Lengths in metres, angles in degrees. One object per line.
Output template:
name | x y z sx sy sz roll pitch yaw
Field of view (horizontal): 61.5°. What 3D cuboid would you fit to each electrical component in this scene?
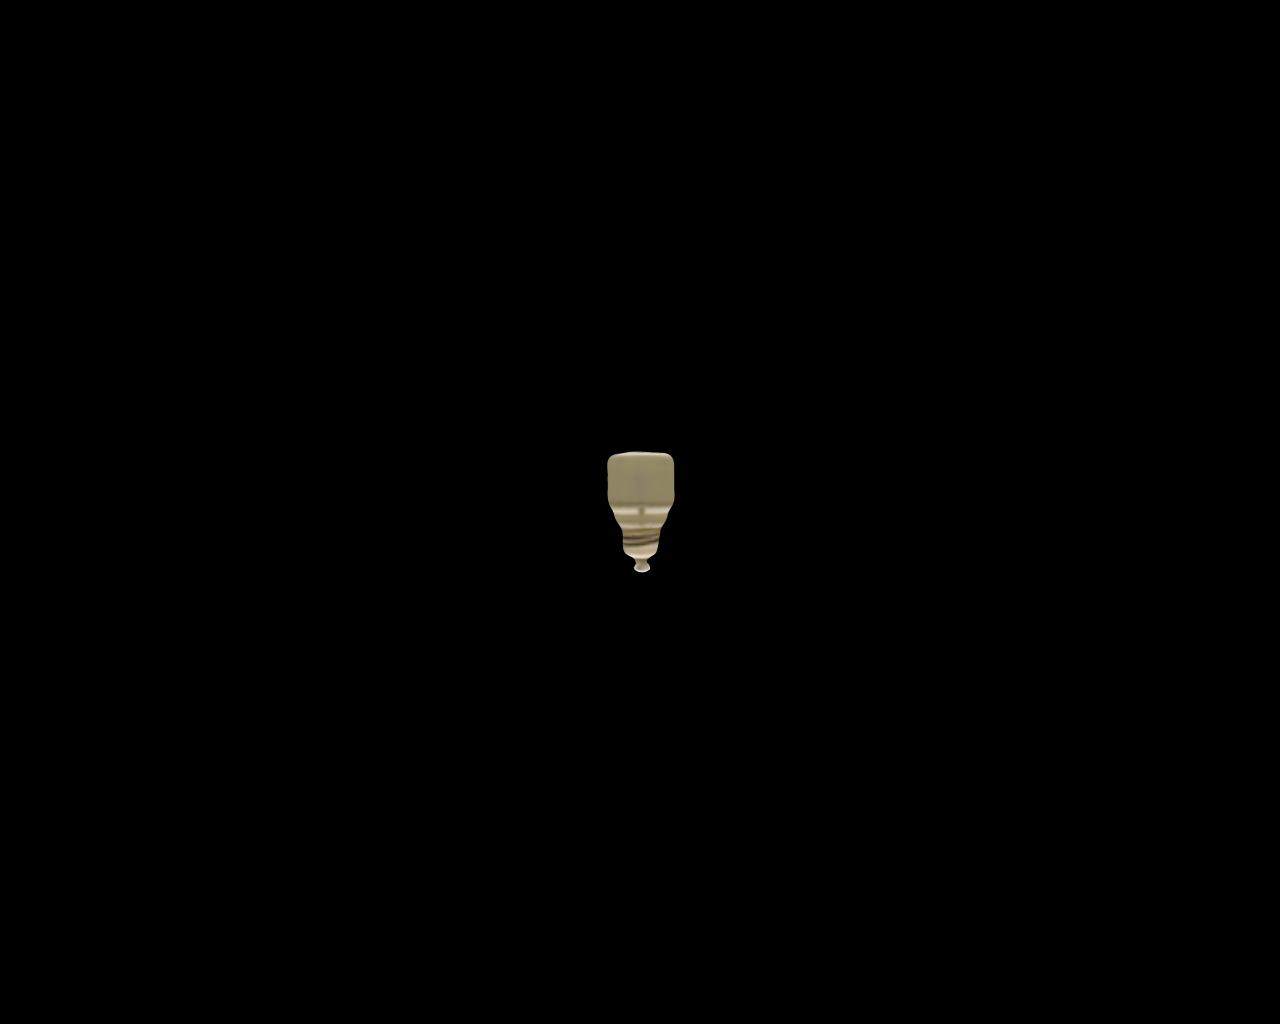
electrical component | 0.001 -0.003 0.650 0.040 0.078 0.040 0 2 0
